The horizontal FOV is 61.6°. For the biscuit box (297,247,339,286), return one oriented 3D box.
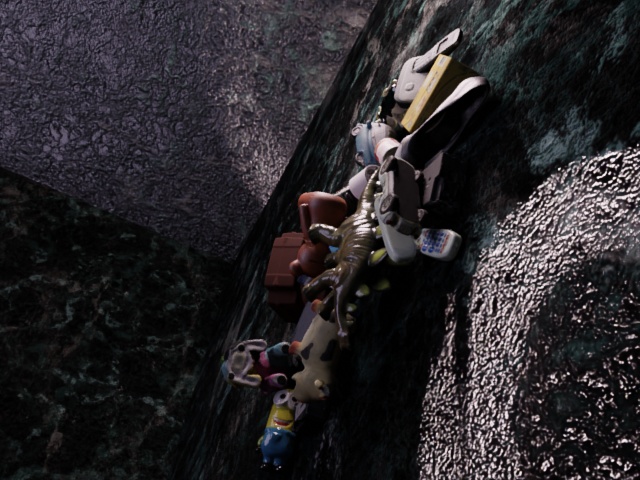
[{"bbox_3d":[0.016,0.054,1.308,0.062,0.059,0.203,-60,-7,28],"label":"biscuit box"}]

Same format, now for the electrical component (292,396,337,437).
[{"bbox_3d":[-0.011,0.336,1.086,0.075,0.048,0.119,-84,20,-51],"label":"electrical component"}]

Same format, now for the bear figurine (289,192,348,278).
[{"bbox_3d":[-0.002,-0.004,1.192,0.132,0.120,0.195,-178,100,-80],"label":"bear figurine"}]

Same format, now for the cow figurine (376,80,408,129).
[{"bbox_3d":[0.188,-0.338,1.386,0.167,0.098,0.068,133,150,-53],"label":"cow figurine"}]

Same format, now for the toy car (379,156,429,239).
[{"bbox_3d":[0.139,-0.076,0.920,0.056,0.073,0.202,-52,19,37],"label":"toy car"}]

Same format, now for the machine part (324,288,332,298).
[{"bbox_3d":[0.041,0.122,1.281,0.084,0.039,0.139,-60,11,-2],"label":"machine part"}]

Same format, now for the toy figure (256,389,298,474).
[{"bbox_3d":[-0.086,0.412,1.171,0.089,0.082,0.180,-43,29,55],"label":"toy figure"}]

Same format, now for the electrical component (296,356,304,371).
[{"bbox_3d":[-0.022,0.276,1.249,0.078,0.045,0.102,-40,5,-24],"label":"electrical component"}]

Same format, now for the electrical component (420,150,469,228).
[{"bbox_3d":[0.207,-0.091,0.965,0.115,0.058,0.134,-41,28,57],"label":"electrical component"}]

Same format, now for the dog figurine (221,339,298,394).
[{"bbox_3d":[-0.141,0.311,1.279,0.219,0.192,0.108,114,160,-65],"label":"dog figurine"}]

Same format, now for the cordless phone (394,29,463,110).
[{"bbox_3d":[0.260,-0.384,1.229,0.184,0.088,0.146,-32,36,60],"label":"cordless phone"}]

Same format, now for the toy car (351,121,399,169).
[{"bbox_3d":[0.149,-0.243,1.372,0.103,0.109,0.162,-32,40,34],"label":"toy car"}]

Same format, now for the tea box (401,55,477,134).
[{"bbox_3d":[0.249,-0.297,1.139,0.169,0.068,0.098,-62,13,21],"label":"tea box"}]

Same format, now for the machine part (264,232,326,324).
[{"bbox_3d":[-0.053,0.097,1.358,0.201,0.087,0.201,55,-140,-53],"label":"machine part"}]

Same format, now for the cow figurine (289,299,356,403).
[{"bbox_3d":[0.007,0.227,1.050,0.127,0.085,0.195,21,79,36],"label":"cow figurine"}]

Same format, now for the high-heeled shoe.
[{"bbox_3d":[0.222,-0.191,1.000,0.248,0.086,0.145,-55,8,4],"label":"high-heeled shoe"}]

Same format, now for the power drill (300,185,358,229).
[{"bbox_3d":[0.042,-0.084,1.373,0.232,0.086,0.207,-32,-6,-7],"label":"power drill"}]

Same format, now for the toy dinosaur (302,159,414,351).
[{"bbox_3d":[0.082,0.004,1.057,0.199,0.105,0.471,-17,44,25],"label":"toy dinosaur"}]

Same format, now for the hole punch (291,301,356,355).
[{"bbox_3d":[0.019,0.201,1.153,0.116,0.092,0.142,18,78,39],"label":"hole punch"}]
